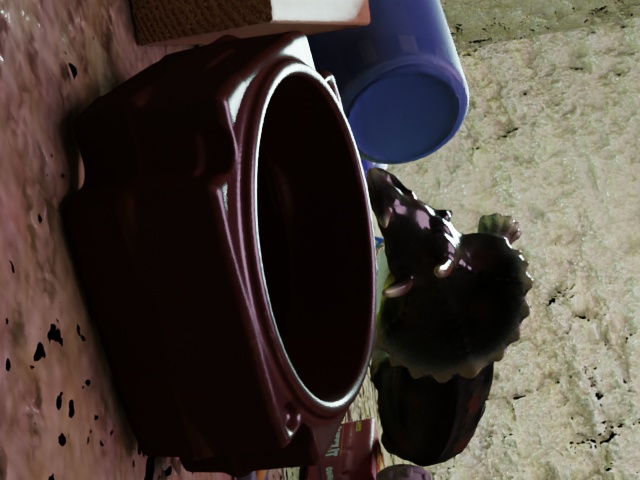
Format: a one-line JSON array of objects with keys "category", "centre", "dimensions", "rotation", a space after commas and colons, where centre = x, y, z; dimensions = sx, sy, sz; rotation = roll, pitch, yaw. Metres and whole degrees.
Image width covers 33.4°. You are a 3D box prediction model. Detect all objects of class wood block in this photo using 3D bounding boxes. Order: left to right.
[{"category": "wood block", "centre": [-0.042, -0.182, 0.713], "dimensions": [0.205, 0.091, 0.090], "rotation": [-30, 111, -68]}]

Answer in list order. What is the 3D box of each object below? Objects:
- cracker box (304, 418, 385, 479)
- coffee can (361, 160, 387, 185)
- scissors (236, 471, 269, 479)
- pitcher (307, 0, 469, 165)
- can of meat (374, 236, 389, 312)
[{"category": "cracker box", "centre": [0.036, 0.299, 0.986], "dimensions": [0.164, 0.072, 0.214], "rotation": [-79, 158, -72]}, {"category": "coffee can", "centre": [0.022, -0.146, 1.318], "dimensions": [0.103, 0.103, 0.140], "rotation": [-87, 166, -59]}, {"category": "scissors", "centre": [-0.046, 0.192, 0.683], "dimensions": [0.201, 0.016, 0.096], "rotation": [-82, 161, -67]}, {"category": "pitcher", "centre": [0.038, -0.171, 0.901], "dimensions": [0.149, 0.145, 0.243], "rotation": [76, 1, -47]}, {"category": "can of meat", "centre": [0.022, 0.038, 1.033], "dimensions": [0.057, 0.084, 0.102], "rotation": [-44, 142, -55]}]
